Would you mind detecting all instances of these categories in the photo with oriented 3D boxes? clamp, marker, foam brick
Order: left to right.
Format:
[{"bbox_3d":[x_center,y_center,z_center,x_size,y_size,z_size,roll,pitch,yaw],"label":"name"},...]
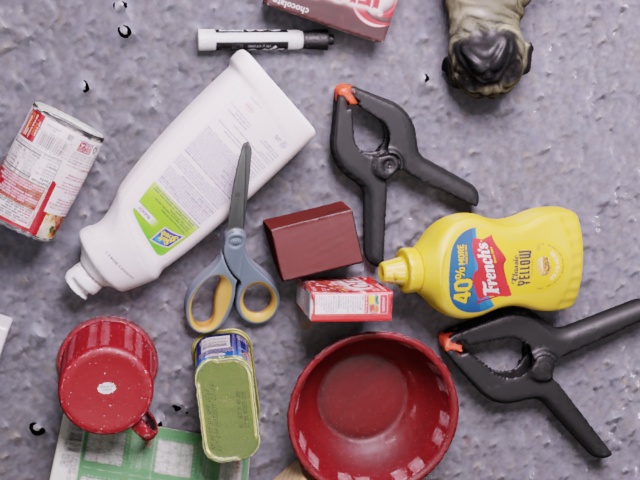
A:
[{"bbox_3d":[-0.047,-0.177,0.942,0.121,0.020,0.020,-2,101,-9],"label":"marker"},{"bbox_3d":[-0.006,0.001,0.967,0.078,0.053,0.051,-13,103,-6],"label":"foam brick"},{"bbox_3d":[0.071,-0.071,0.974,0.120,0.039,0.171,-26,110,-10],"label":"clamp"},{"bbox_3d":[0.219,0.110,1.034,0.209,0.036,0.164,20,96,-12],"label":"clamp"}]

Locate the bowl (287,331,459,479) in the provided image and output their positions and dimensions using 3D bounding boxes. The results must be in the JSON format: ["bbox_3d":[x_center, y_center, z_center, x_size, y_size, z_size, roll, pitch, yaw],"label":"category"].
[{"bbox_3d":[0.046,0.157,1.005,0.162,0.055,0.162,-2,101,-9],"label":"bowl"}]

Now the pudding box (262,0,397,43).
[{"bbox_3d":[0.016,-0.231,0.932,0.113,0.039,0.090,16,98,-12],"label":"pudding box"}]

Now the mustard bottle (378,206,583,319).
[{"bbox_3d":[0.145,0.022,0.980,0.191,0.058,0.096,-4,104,-17],"label":"mustard bottle"}]

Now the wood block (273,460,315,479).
[{"bbox_3d":[0.018,0.323,1.017,0.091,0.090,0.206,-41,105,1],"label":"wood block"}]

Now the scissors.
[{"bbox_3d":[-0.060,0.007,0.943,0.096,0.016,0.202,12,123,-24],"label":"scissors"}]

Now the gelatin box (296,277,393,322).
[{"bbox_3d":[0.020,0.052,0.963,0.073,0.089,0.030,1,97,-10],"label":"gelatin box"}]

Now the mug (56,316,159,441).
[{"bbox_3d":[-0.183,0.132,0.949,0.093,0.081,0.117,-33,105,-2],"label":"mug"}]

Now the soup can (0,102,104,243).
[{"bbox_3d":[-0.236,-0.058,0.910,0.068,0.068,0.102,27,95,-13],"label":"soup can"}]

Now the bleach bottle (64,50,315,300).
[{"bbox_3d":[-0.127,-0.046,0.934,0.251,0.068,0.102,-41,106,3],"label":"bleach bottle"}]

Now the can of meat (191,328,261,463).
[{"bbox_3d":[-0.084,0.140,0.966,0.057,0.084,0.102,-7,101,-4],"label":"can of meat"}]
